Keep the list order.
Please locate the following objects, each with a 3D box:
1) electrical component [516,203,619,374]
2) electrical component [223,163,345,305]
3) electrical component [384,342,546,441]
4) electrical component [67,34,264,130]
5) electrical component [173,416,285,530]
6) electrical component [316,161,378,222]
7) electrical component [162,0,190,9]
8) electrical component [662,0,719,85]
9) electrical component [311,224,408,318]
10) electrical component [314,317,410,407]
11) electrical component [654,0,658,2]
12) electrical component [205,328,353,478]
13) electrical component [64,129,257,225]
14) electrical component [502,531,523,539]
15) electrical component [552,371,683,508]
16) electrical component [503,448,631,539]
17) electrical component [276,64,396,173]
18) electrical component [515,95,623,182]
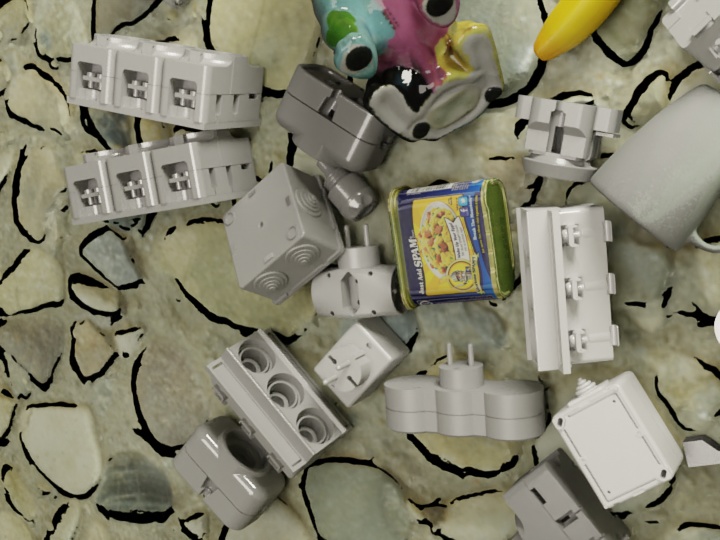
[{"bbox_3d":[0.160,0.011,0.828,0.063,0.078,0.121,-6,97,-1],"label":"electrical component"},{"bbox_3d":[-0.069,-0.032,0.931,0.100,0.048,0.099,-39,51,28],"label":"electrical component"},{"bbox_3d":[0.085,0.096,0.892,0.138,0.052,0.073,0,99,27],"label":"electrical component"},{"bbox_3d":[-0.172,-0.169,0.956,0.150,0.089,0.061,14,105,25],"label":"electrical component"},{"bbox_3d":[-0.121,0.187,1.014,0.095,0.054,0.059,45,115,14],"label":"electrical component"},{"bbox_3d":[-0.014,-0.072,0.924,0.061,0.035,0.035,49,116,13],"label":"electrical component"},{"bbox_3d":[-0.181,-0.266,0.972,0.065,0.044,0.044,36,113,12],"label":"electrical component"},{"bbox_3d":[0.273,-0.190,0.731,0.121,0.063,0.078,-46,37,26],"label":"electrical component"},{"bbox_3d":[0.000,0.000,0.924,0.077,0.043,0.079,-3,96,28],"label":"electrical component"},{"bbox_3d":[-0.007,0.082,0.923,0.047,0.077,0.065,47,116,13],"label":"electrical component"},{"bbox_3d":[0.228,-0.230,0.767,0.040,0.040,0.078,36,113,18],"label":"electrical component"},{"bbox_3d":[-0.077,0.122,0.973,0.121,0.079,0.063,49,138,12],"label":"electrical component"},{"bbox_3d":[-0.181,-0.085,0.976,0.150,0.089,0.061,-7,96,28],"label":"electrical component"},{"bbox_3d":[0.149,0.249,0.893,0.078,0.040,0.040,36,113,17],"label":"electrical component"},{"bbox_3d":[0.198,0.123,0.834,0.062,0.061,0.096,-34,83,26],"label":"electrical component"},{"bbox_3d":[0.165,0.201,0.871,0.056,0.050,0.089,-44,78,25],"label":"electrical component"},{"bbox_3d":[-0.020,-0.125,0.906,0.095,0.054,0.059,35,113,18],"label":"electrical component"},{"bbox_3d":[0.156,-0.099,0.819,0.078,0.058,0.057,14,102,25],"label":"electrical component"}]
